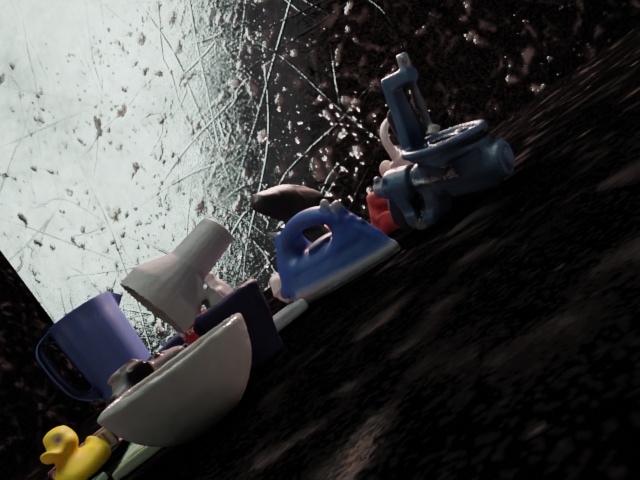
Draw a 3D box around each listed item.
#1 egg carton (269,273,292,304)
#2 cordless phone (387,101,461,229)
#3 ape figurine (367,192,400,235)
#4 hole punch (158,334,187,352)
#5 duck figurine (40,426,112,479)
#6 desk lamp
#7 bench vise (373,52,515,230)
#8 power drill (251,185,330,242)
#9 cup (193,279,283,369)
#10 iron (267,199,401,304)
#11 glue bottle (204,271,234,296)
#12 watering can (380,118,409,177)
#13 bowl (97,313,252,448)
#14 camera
[{"bbox_3d":[-0.046,0.081,1.280,0.107,0.069,0.150,-36,1,23],"label":"egg carton"},{"bbox_3d":[0.147,-0.125,0.943,0.148,0.185,0.094,-36,1,-23],"label":"cordless phone"},{"bbox_3d":[0.128,-0.058,1.159,0.076,0.092,0.078,-35,2,41],"label":"ape figurine"},{"bbox_3d":[-0.307,0.257,1.297,0.109,0.091,0.101,-36,1,-19],"label":"hole punch"},{"bbox_3d":[-0.360,0.308,0.831,0.077,0.086,0.105,-36,1,13],"label":"duck figurine"},{"bbox_3d":[-0.164,0.085,0.881,0.203,0.213,0.118,-36,1,-22],"label":"desk lamp"},{"bbox_3d":[0.131,-0.132,0.800,0.207,0.220,0.122,-35,1,27],"label":"bench vise"},{"bbox_3d":[-0.022,-0.019,1.088,0.075,0.208,0.230,-35,1,22],"label":"power drill"},{"bbox_3d":[-0.100,0.115,0.706,0.117,0.095,0.092,-35,1,33],"label":"cup"},{"bbox_3d":[0.008,0.003,0.919,0.119,0.141,0.257,-37,1,-40],"label":"iron"},{"bbox_3d":[-0.163,0.107,0.999,0.037,0.173,0.078,-36,1,9],"label":"glue bottle"},{"bbox_3d":[0.185,-0.163,1.165,0.172,0.194,0.101,-35,1,36],"label":"watering can"},{"bbox_3d":[-0.126,0.149,0.564,0.167,0.075,0.167,-36,1,1],"label":"bowl"},{"bbox_3d":[-0.278,0.237,0.901,0.136,0.101,0.143,-35,1,41],"label":"camera"}]
